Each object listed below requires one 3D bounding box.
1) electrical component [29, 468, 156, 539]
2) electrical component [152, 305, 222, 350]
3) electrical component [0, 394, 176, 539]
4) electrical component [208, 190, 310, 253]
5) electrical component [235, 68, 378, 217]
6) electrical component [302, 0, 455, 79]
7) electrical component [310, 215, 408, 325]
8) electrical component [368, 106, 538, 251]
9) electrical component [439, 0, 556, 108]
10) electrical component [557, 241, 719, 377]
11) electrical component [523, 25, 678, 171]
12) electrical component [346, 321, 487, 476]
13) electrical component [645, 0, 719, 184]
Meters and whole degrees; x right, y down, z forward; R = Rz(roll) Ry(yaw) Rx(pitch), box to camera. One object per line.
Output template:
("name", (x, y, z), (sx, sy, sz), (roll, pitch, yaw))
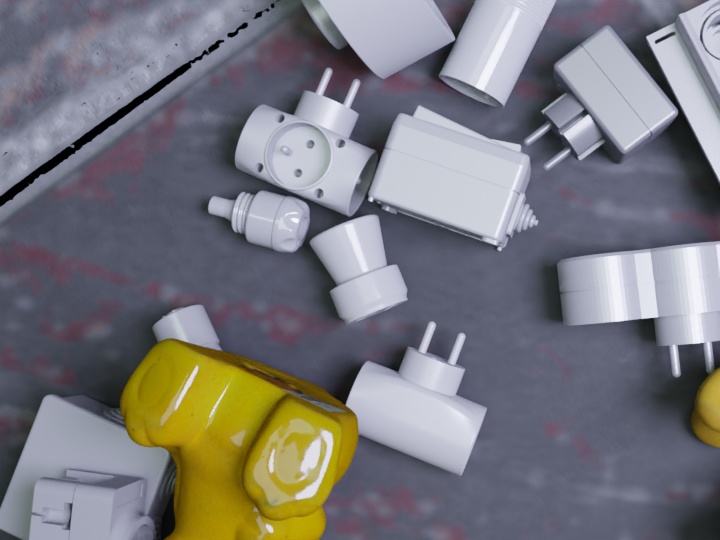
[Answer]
("electrical component", (-0.153, 0.164, 0.614), (0.056, 0.050, 0.089), (5, 89, 11))
("electrical component", (-0.101, 0.055, 0.666), (0.044, 0.044, 0.065), (-28, 79, 8))
("electrical component", (-0.163, 0.132, 0.669), (0.100, 0.048, 0.099), (22, 91, 10))
("electrical component", (-0.064, -0.033, 0.666), (0.061, 0.035, 0.035), (15, 90, 12))
("electrical component", (-0.025, -0.083, 0.656), (0.077, 0.044, 0.079), (24, 92, 10))
("electrical component", (0.001, -0.162, 0.626), (0.060, 0.108, 0.108), (-33, 83, 13))
("electrical component", (0.000, 0.000, 0.648), (0.045, 0.045, 0.055), (-23, 85, 8))
("electrical component", (0.062, -0.052, 0.631), (0.096, 0.062, 0.061), (20, 91, 10))
("electrical component", (0.084, -0.142, 0.640), (0.043, 0.043, 0.081), (26, 92, 10))
("electrical component", (0.186, 0.023, 0.611), (0.138, 0.052, 0.073), (-6, 87, 9))
("electrical component", (0.132, -0.089, 0.628), (0.077, 0.047, 0.065), (-37, 82, 6))
("electrical component", (0.038, 0.071, 0.639), (0.077, 0.043, 0.079), (21, 91, 10))
("electrical component", (0.223, -0.092, 0.604), (0.079, 0.063, 0.121), (-26, 84, 8))
